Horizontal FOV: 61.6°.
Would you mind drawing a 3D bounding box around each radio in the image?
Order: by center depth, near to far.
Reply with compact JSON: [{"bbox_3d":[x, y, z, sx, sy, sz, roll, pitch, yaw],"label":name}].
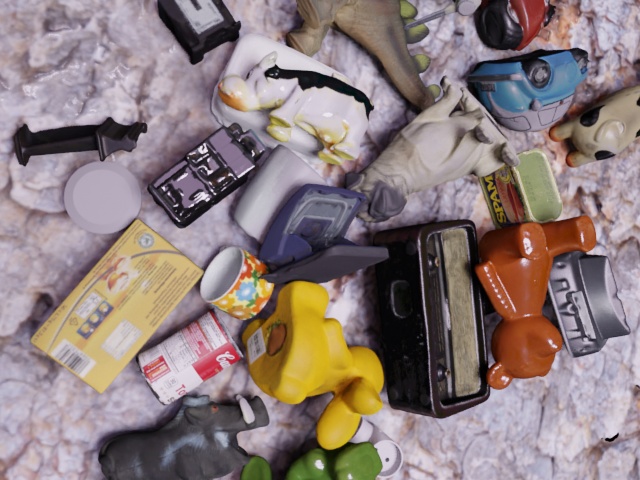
[{"bbox_3d":[0.138,0.091,0.656,0.131,0.073,0.229,-3,86,-45],"label":"radio"}]

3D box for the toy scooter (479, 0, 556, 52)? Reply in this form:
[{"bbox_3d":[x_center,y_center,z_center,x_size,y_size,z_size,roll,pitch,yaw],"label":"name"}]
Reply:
[{"bbox_3d":[0.269,-0.355,0.737,0.135,0.075,0.184,-23,88,-15],"label":"toy scooter"}]

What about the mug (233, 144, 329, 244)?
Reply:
[{"bbox_3d":[-0.047,-0.043,0.651,0.107,0.081,0.109,-47,133,-2],"label":"mug"}]

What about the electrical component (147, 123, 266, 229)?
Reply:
[{"bbox_3d":[-0.124,-0.073,0.608,0.134,0.115,0.058,-39,98,-10],"label":"electrical component"}]

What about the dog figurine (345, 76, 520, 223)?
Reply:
[{"bbox_3d":[0.138,-0.092,0.689,0.172,0.190,0.121,17,42,-45],"label":"dog figurine"}]

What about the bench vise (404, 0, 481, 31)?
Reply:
[{"bbox_3d":[0.146,-0.345,0.594,0.223,0.129,0.240,36,49,-37],"label":"bench vise"}]

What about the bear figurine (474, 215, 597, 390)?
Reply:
[{"bbox_3d":[0.253,0.078,0.640,0.120,0.132,0.195,-3,83,-22],"label":"bear figurine"}]

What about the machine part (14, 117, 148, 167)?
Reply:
[{"bbox_3d":[-0.270,-0.112,0.602,0.139,0.084,0.039,-5,124,-3],"label":"machine part"}]

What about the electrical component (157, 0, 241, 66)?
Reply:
[{"bbox_3d":[-0.157,-0.282,0.645,0.075,0.048,0.119,-39,96,-13],"label":"electrical component"}]

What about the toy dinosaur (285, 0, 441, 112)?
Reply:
[{"bbox_3d":[0.043,-0.314,0.667,0.198,0.105,0.470,-35,106,-17],"label":"toy dinosaur"}]

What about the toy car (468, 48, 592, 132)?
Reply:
[{"bbox_3d":[0.283,-0.198,0.725,0.162,0.109,0.102,-18,114,-25],"label":"toy car"}]

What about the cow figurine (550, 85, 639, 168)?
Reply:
[{"bbox_3d":[0.437,-0.179,0.739,0.195,0.127,0.085,-31,98,-10],"label":"cow figurine"}]

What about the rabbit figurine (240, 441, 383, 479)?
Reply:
[{"bbox_3d":[-0.028,0.290,0.586,0.170,0.159,0.121,-20,105,-37],"label":"rabbit figurine"}]

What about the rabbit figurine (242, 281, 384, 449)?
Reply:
[{"bbox_3d":[0.016,0.144,0.616,0.173,0.162,0.122,29,108,-37],"label":"rabbit figurine"}]

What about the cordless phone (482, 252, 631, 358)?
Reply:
[{"bbox_3d":[0.301,0.095,0.728,0.184,0.089,0.146,-16,90,-2],"label":"cordless phone"}]

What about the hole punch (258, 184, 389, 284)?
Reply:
[{"bbox_3d":[-0.001,-0.002,0.616,0.142,0.116,0.092,0,67,-50],"label":"hole punch"}]

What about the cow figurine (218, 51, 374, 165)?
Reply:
[{"bbox_3d":[-0.023,-0.158,0.596,0.167,0.068,0.098,25,80,-13],"label":"cow figurine"}]

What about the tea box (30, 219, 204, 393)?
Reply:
[{"bbox_3d":[-0.221,0.070,0.602,0.098,0.068,0.169,42,78,-9],"label":"tea box"}]

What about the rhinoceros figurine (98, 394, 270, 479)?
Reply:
[{"bbox_3d":[-0.149,0.235,0.613,0.190,0.073,0.112,-15,80,-12],"label":"rhinoceros figurine"}]
